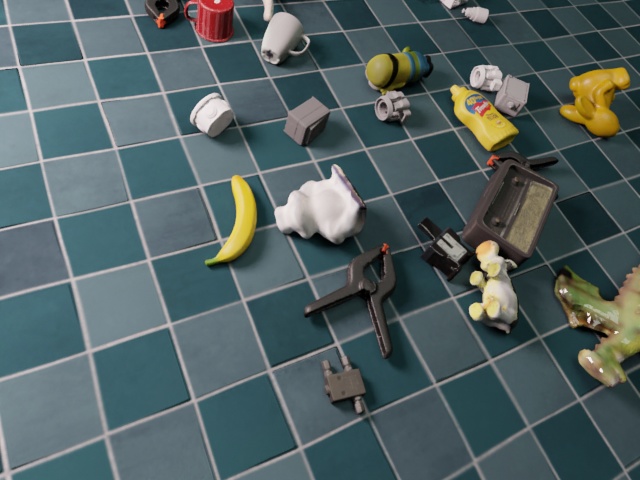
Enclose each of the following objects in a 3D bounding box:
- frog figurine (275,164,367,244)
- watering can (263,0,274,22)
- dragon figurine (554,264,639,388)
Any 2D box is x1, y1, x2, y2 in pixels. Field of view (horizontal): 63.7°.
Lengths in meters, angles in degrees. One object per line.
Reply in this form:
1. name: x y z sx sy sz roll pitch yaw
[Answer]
1. frog figurine: 0.003 -0.049 0.971 0.159 0.122 0.138 -34 78 8
2. watering can: -0.145 -0.693 1.319 0.224 0.102 0.355 23 55 1
3. dragon figurine: 0.592 0.112 1.014 0.243 0.119 0.419 19 54 7
